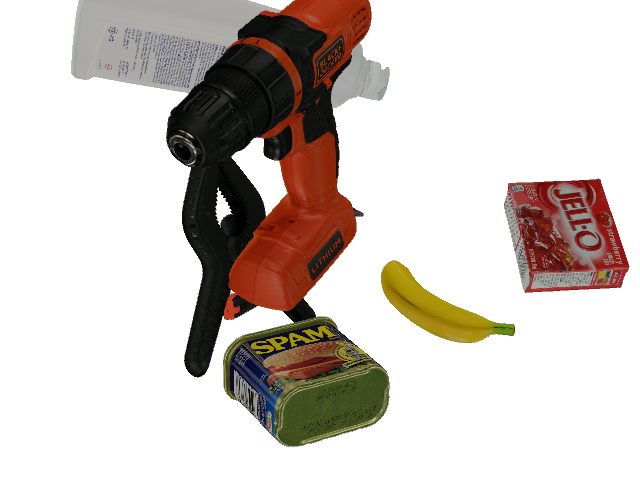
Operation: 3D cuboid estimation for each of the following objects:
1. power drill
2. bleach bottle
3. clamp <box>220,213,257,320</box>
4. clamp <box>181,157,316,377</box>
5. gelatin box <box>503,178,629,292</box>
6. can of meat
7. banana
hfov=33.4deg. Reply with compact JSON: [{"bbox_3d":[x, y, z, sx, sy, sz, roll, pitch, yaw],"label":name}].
[{"bbox_3d":[-0.026,-0.048,0.663,0.057,0.188,0.184,22,46,23],"label":"power drill"},{"bbox_3d":[-0.070,-0.151,0.866,0.250,0.068,0.103,12,-29,-10],"label":"bleach bottle"},{"bbox_3d":[-0.071,0.028,1.257,0.120,0.039,0.171,-2,41,10],"label":"clamp"},{"bbox_3d":[-0.076,0.012,1.014,0.036,0.210,0.164,-8,0,43],"label":"clamp"},{"bbox_3d":[0.182,-0.005,0.796,0.073,0.089,0.030,-2,-39,-3],"label":"gelatin box"},{"bbox_3d":[-0.010,0.106,0.805,0.101,0.057,0.084,-11,27,-28],"label":"can of meat"},{"bbox_3d":[0.113,0.067,1.126,0.069,0.037,0.198,4,18,-38],"label":"banana"}]
